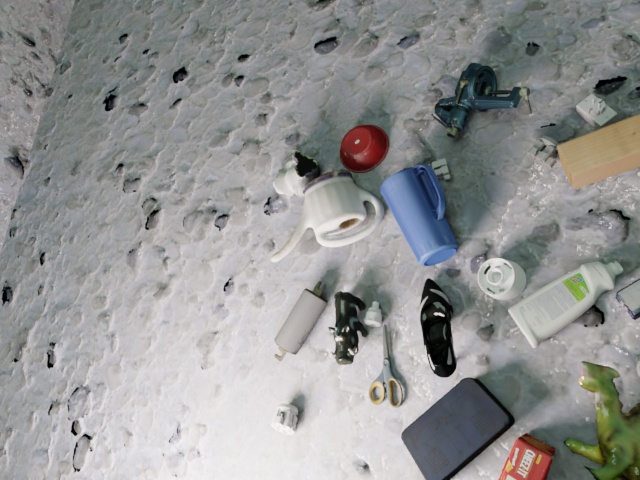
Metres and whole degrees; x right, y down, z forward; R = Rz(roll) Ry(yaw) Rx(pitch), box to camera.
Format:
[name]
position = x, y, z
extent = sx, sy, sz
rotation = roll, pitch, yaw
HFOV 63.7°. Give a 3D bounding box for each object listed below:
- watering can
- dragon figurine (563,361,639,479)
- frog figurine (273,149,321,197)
[watering can]
position = 0.004, -0.074, 1.468
extent = 0.347, 0.102, 0.229
rotation = -18, 63, 1
[dragon figurine]
position = 0.634, 0.410, 0.966
extent = 0.243, 0.120, 0.416
rotation = -41, 66, -1
[frog figurine]
position = -0.073, -0.186, 1.593
extent = 0.139, 0.123, 0.156
rotation = 60, 140, 22
